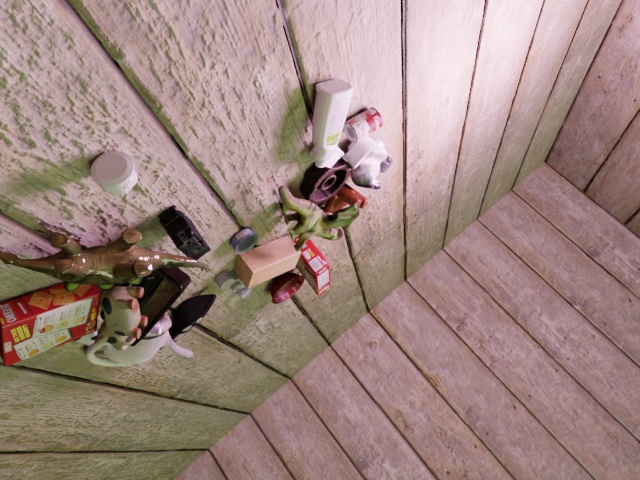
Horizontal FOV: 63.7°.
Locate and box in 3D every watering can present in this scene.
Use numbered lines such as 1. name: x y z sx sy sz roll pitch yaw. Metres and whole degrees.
1. watering can: -0.511 0.300 1.544 0.347 0.220 0.106 6 41 -40

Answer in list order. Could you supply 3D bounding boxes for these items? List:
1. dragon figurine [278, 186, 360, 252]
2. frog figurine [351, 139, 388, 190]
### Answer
1. dragon figurine: 0.005 -0.081 1.614 0.243 0.124 0.402 -15 -24 -4
2. frog figurine: 0.163 -0.257 1.729 0.123 0.158 0.139 6 15 22
